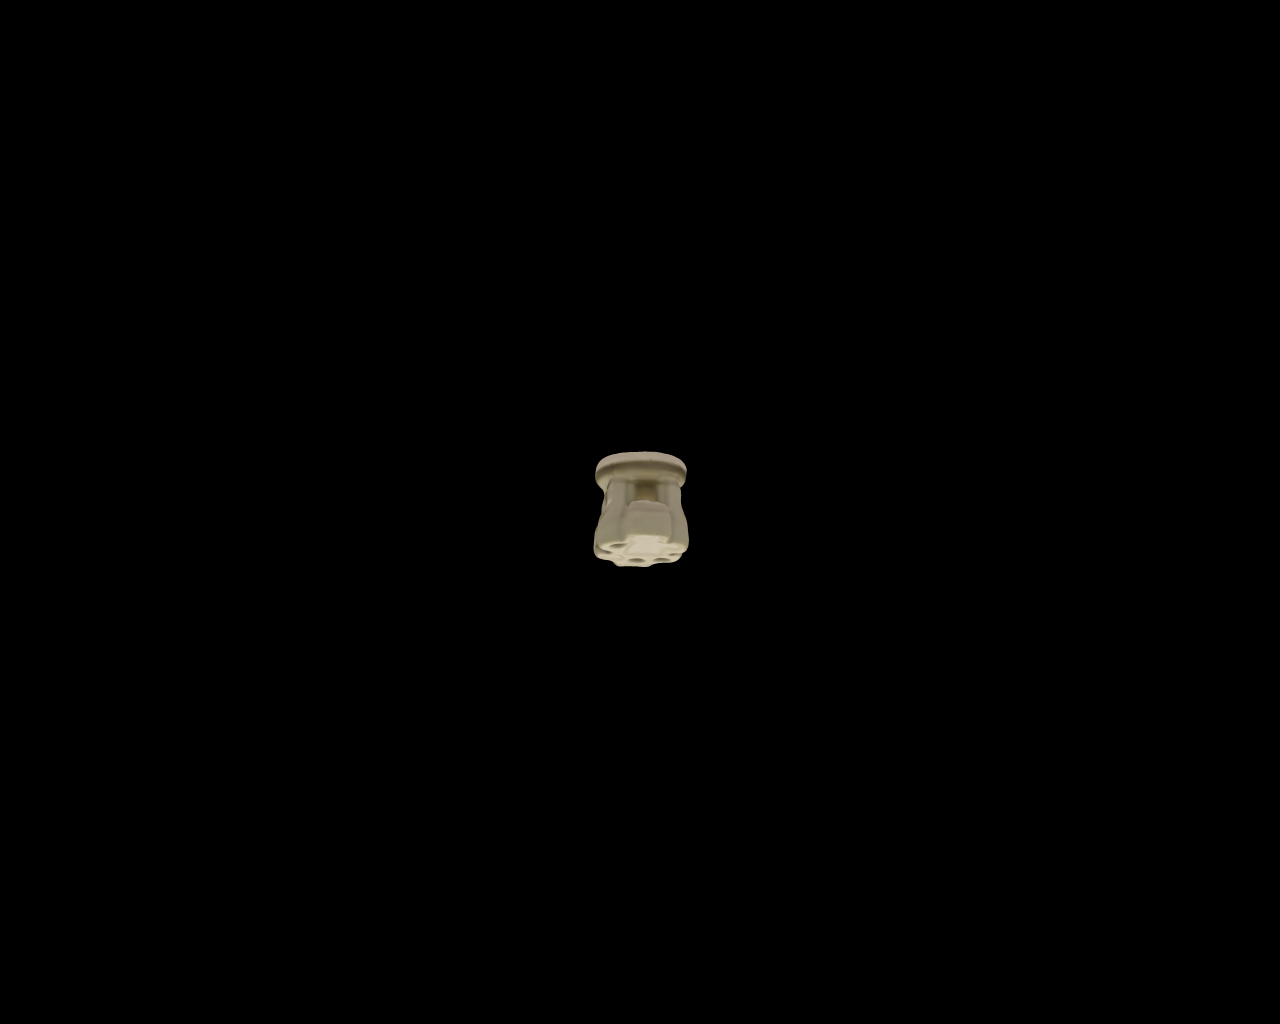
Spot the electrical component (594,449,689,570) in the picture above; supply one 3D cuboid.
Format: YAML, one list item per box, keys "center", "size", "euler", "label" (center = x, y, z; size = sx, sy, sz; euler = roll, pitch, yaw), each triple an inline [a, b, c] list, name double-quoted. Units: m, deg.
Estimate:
- center: [0.001, -0.003, 0.650]
  size: [0.058, 0.057, 0.078]
  euler: [2, -18, -7]
  label: "electrical component"
